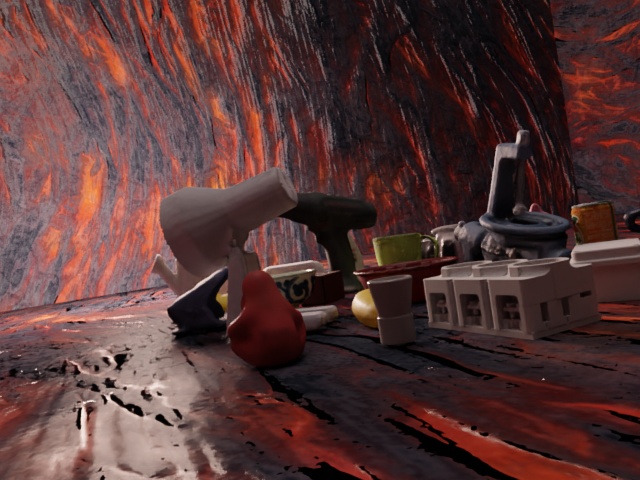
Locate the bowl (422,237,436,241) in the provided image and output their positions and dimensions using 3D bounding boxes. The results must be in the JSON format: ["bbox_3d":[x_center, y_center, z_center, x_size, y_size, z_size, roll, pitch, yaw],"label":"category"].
[{"bbox_3d":[0.312,0.025,1.316,0.167,0.075,0.167,-9,0,0],"label":"bowl"}]

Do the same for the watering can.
[{"bbox_3d":[-0.259,0.052,1.201,0.173,0.194,0.100,-9,1,-41],"label":"watering can"}]

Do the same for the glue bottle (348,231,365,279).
[{"bbox_3d":[0.054,0.015,1.276,0.078,0.173,0.037,-9,1,-30],"label":"glue bottle"}]

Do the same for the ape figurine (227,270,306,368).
[{"bbox_3d":[-0.053,0.075,0.561,0.078,0.092,0.076,-9,0,-10],"label":"ape figurine"}]

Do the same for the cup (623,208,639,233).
[{"bbox_3d":[0.452,-0.004,0.726,0.117,0.095,0.092,-9,0,6],"label":"cup"}]

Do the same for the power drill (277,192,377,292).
[{"bbox_3d":[0.010,0.004,1.129,0.230,0.208,0.075,-9,0,-22],"label":"power drill"}]

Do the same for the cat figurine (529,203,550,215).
[{"bbox_3d":[0.390,-0.007,1.068,0.128,0.118,0.067,-9,0,-11],"label":"cat figurine"}]

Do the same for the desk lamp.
[{"bbox_3d":[-0.095,0.019,0.757,0.203,0.213,0.118,-8,0,14],"label":"desk lamp"}]

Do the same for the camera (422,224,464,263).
[{"bbox_3d":[0.258,0.021,1.182,0.136,0.101,0.144,-8,0,39],"label":"camera"}]

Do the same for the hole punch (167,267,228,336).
[{"bbox_3d":[-0.181,0.093,0.883,0.101,0.091,0.108,-9,0,-1],"label":"hole punch"}]

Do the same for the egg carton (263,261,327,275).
[{"bbox_3d":[-0.057,0.084,1.201,0.150,0.069,0.107,-9,0,-2],"label":"egg carton"}]

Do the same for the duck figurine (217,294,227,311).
[{"bbox_3d":[-0.151,0.091,1.059,0.105,0.086,0.077,-9,0,-12],"label":"duck figurine"}]

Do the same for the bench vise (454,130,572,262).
[{"bbox_3d":[0.260,-0.038,0.834,0.122,0.220,0.206,-9,1,-44],"label":"bench vise"}]
